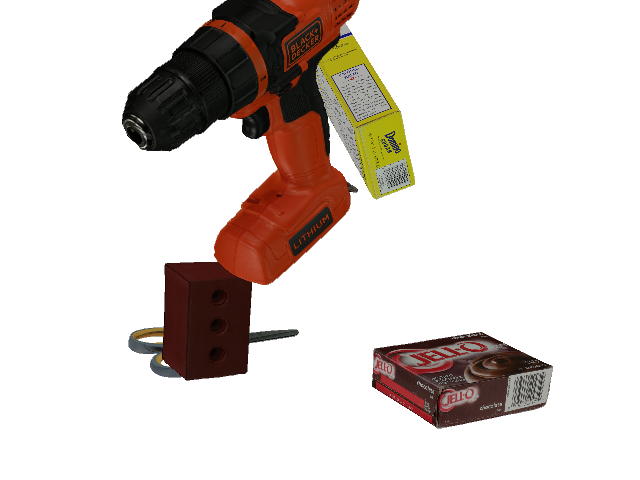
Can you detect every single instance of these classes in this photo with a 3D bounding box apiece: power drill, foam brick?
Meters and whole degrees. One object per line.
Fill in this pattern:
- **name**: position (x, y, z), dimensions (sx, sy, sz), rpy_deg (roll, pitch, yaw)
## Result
- **power drill**: position (-0.039, -0.062, 0.665), dimensions (0.057, 0.188, 0.184), rpy_deg (30, 54, 28)
- **foam brick**: position (-0.086, 0.059, 0.806), dimensions (0.052, 0.078, 0.051), rpy_deg (-3, 13, -28)

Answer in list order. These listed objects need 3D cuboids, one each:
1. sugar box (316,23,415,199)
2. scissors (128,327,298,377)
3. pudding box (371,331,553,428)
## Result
- **sugar box**: position (0.028, -0.128, 0.943), dimensions (0.048, 0.176, 0.093), rpy_deg (-20, -40, -3)
- **scissors**: position (-0.111, 0.122, 1.187), dimensions (0.201, 0.016, 0.096), rpy_deg (3, 26, -16)
- **pudding box**: position (0.110, 0.107, 0.840), dimensions (0.113, 0.039, 0.090), rpy_deg (-3, 16, -31)
